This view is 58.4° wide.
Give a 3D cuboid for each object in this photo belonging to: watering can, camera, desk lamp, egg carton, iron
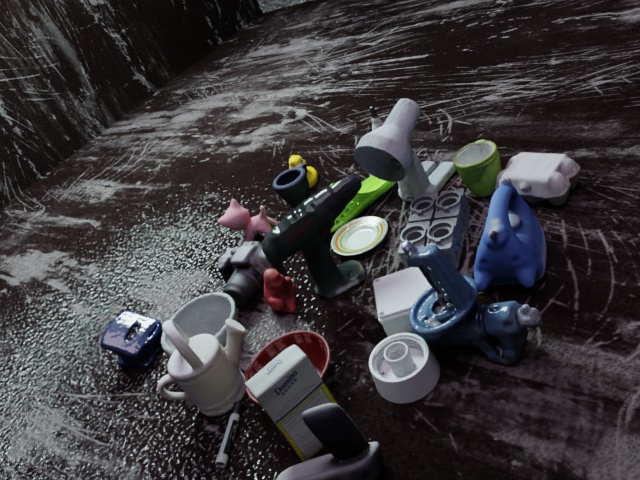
[{"bbox_3d":[-0.210,0.208,1.010,0.100,0.194,0.173,11,48,44],"label":"watering can"},{"bbox_3d":[-0.172,0.075,1.255,0.142,0.101,0.137,-3,40,33],"label":"camera"},{"bbox_3d":[0.186,-0.186,1.260,0.117,0.214,0.203,9,47,43],"label":"desk lamp"},{"bbox_3d":[0.427,-0.121,1.131,0.149,0.070,0.107,11,48,44],"label":"egg carton"},{"bbox_3d":[0.328,-0.032,1.011,0.118,0.142,0.258,-7,38,28],"label":"iron"}]

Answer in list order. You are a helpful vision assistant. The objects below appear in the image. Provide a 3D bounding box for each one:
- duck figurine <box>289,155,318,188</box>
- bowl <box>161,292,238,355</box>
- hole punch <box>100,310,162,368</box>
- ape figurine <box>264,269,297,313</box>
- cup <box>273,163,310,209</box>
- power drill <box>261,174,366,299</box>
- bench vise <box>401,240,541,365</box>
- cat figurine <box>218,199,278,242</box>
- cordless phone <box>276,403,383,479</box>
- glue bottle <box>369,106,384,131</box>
[{"bbox_3d":[-0.056,-0.193,1.561,0.077,0.086,0.104,-29,33,-2],"label":"duck figurine"},{"bbox_3d":[-0.232,0.189,1.162,0.167,0.075,0.167,-18,34,13],"label":"bowl"},{"bbox_3d":[-0.398,0.210,1.237,0.100,0.091,0.109,-6,38,29],"label":"hole punch"},{"bbox_3d":[-0.087,0.098,1.170,0.075,0.092,0.078,9,47,43],"label":"ape figurine"},{"bbox_3d":[-0.056,-0.132,1.467,0.091,0.095,0.118,2,43,38],"label":"cup"},{"bbox_3d":[0.010,0.004,1.124,0.229,0.209,0.075,-30,33,-4],"label":"power drill"},{"bbox_3d":[0.216,0.080,0.861,0.207,0.220,0.121,-11,36,24],"label":"bench vise"},{"bbox_3d":[-0.181,-0.050,1.421,0.127,0.118,0.067,-12,36,22],"label":"cat figurine"},{"bbox_3d":[-0.003,0.283,0.766,0.147,0.185,0.094,-22,33,8],"label":"cordless phone"},{"bbox_3d":[0.155,-0.253,1.412,0.037,0.173,0.078,-28,33,-2],"label":"glue bottle"}]
